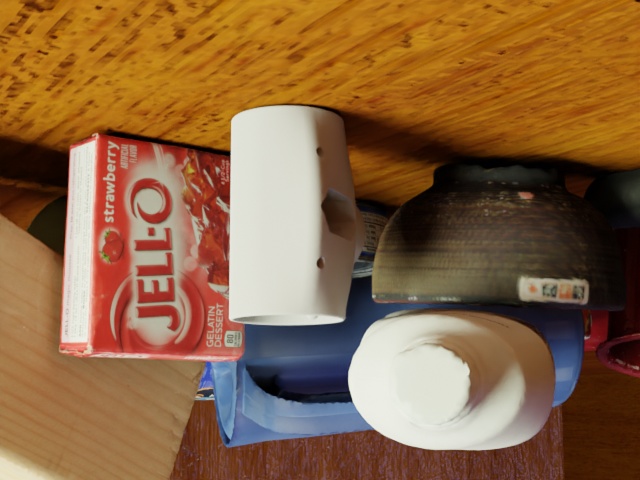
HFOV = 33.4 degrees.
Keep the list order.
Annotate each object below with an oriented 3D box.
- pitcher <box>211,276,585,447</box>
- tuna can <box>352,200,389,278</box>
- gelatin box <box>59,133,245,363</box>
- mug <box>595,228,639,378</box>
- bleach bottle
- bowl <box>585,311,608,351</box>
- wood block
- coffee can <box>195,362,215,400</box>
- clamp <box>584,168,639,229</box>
[{"bbox_3d":[0.049,0.069,0.710,0.242,0.149,0.145,-2,154,-12],"label":"pitcher"},{"bbox_3d":[-0.004,0.001,0.591,0.086,0.034,0.086,0,171,0],"label":"tuna can"},{"bbox_3d":[-0.068,0.006,0.446,0.073,0.089,0.030,7,170,-37],"label":"gelatin box"},{"bbox_3d":[0.196,0.028,0.550,0.093,0.081,0.117,-5,156,33],"label":"mug"},{"bbox_3d":[0.054,0.061,0.484,0.103,0.068,0.250,1,174,12],"label":"bleach bottle"},{"bbox_3d":[0.212,0.075,0.990,0.162,0.055,0.162,0,171,0],"label":"bowl"},{"bbox_3d":[-0.155,0.043,0.446,0.090,0.090,0.205,-8,143,38],"label":"wood block"},{"bbox_3d":[-0.100,0.075,0.834,0.140,0.103,0.103,5,169,-29],"label":"coffee can"},{"bbox_3d":[0.193,-0.016,0.403,0.164,0.036,0.210,17,170,10],"label":"clamp"}]
